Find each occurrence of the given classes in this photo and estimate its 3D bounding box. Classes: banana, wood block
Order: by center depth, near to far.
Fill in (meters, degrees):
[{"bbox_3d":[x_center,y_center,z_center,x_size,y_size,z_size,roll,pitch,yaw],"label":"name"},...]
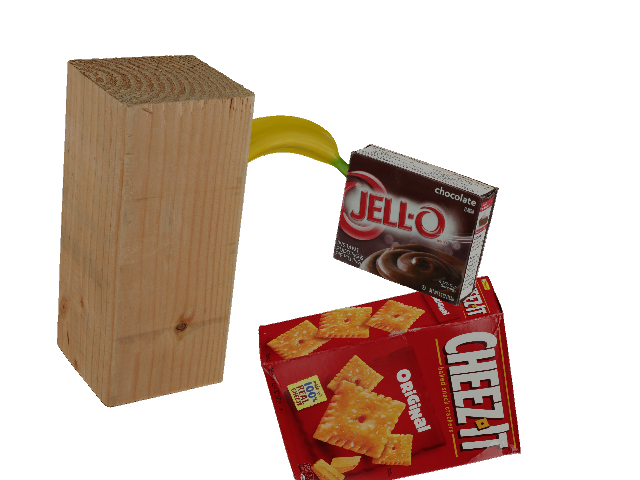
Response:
[{"bbox_3d":[-0.112,-0.008,0.697,0.090,0.206,0.090,-9,30,-33],"label":"wood block"},{"bbox_3d":[-0.044,-0.096,1.069,0.197,0.070,0.037,-6,-41,-46],"label":"banana"}]

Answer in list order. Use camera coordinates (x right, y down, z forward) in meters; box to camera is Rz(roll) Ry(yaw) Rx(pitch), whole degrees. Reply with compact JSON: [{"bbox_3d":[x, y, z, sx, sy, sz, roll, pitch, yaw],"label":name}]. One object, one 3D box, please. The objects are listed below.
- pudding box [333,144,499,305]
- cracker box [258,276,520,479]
[{"bbox_3d":[0.070,-0.013,0.808,0.114,0.090,0.039,20,27,23],"label":"pudding box"},{"bbox_3d":[0.065,0.137,0.969,0.213,0.164,0.072,-12,30,2],"label":"cracker box"}]
